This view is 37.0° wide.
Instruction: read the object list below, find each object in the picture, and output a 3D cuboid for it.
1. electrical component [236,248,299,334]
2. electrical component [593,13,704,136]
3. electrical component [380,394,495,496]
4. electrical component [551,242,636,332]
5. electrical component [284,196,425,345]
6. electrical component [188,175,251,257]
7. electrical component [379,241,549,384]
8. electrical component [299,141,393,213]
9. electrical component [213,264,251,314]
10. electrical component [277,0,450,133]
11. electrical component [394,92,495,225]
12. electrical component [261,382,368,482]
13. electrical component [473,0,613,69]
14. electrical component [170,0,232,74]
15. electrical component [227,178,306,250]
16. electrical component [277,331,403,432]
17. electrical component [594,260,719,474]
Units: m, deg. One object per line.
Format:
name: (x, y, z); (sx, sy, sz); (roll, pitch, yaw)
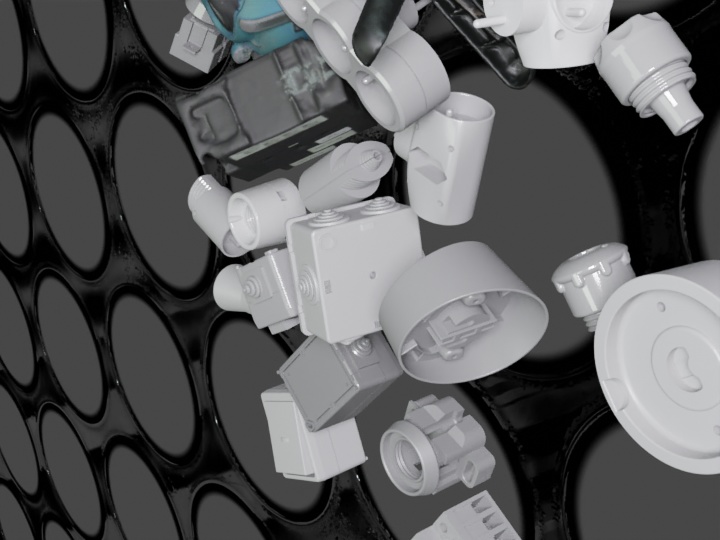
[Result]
electrical component: (-0.049, 0.012, 0.851); (0.062, 0.096, 0.061); (-22, 88, 55)
electrical component: (0.155, -0.100, 0.562); (0.062, 0.043, 0.043); (59, 144, 16)
electrical component: (0.053, 0.133, 0.800); (0.078, 0.057, 0.058); (45, 137, 34)
electrical component: (0.145, 0.018, 0.631); (0.048, 0.048, 0.062); (-23, 93, 56)
electrical component: (0.000, 0.000, 0.777); (0.048, 0.100, 0.099); (22, 123, 63)
electrical component: (-0.129, -0.053, 0.981); (0.081, 0.043, 0.043); (45, 138, 34)
electrical component: (0.065, 0.031, 0.705); (0.064, 0.099, 0.099); (56, 143, 32)
electrical component: (-0.008, -0.071, 0.803); (0.081, 0.043, 0.043); (-27, 83, 55)
electrical component: (-0.096, 0.022, 0.973); (0.065, 0.044, 0.044); (17, 118, 45)
electrical component: (0.011, -0.159, 0.673); (0.138, 0.074, 0.052); (51, 165, 10)
electrical component: (0.049, -0.082, 0.717); (0.079, 0.043, 0.077); (40, 135, 38)
electrical component: (-0.045, 0.131, 0.933); (0.062, 0.061, 0.096); (-10, 97, 56)
electrical component: (0.095, -0.149, 0.590); (0.044, 0.079, 0.077); (24, 125, 59)
electrical component: (-0.127, -0.204, 0.899); (0.048, 0.066, 0.055); (28, 127, 1)
electrical component: (-0.080, -0.046, 0.911); (0.055, 0.047, 0.055); (28, 127, 45)
electrical component: (-0.011, 0.078, 0.866); (0.096, 0.061, 0.061); (-48, 66, 43)
electrical component: (0.186, 0.046, 0.570); (0.108, 0.060, 0.108); (28, 127, 45)
